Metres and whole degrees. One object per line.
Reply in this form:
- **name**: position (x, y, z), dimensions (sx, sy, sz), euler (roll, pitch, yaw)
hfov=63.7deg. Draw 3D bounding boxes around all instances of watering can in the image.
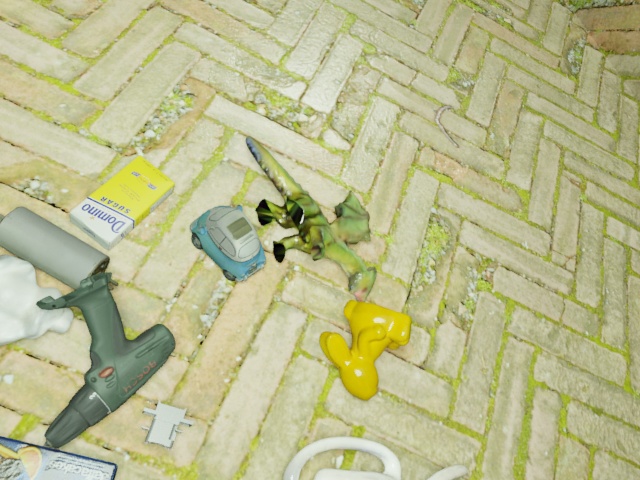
- **watering can**: position (0.100, 0.451, 0.845), dimensions (0.347, 0.102, 0.229), euler (15, 60, -16)

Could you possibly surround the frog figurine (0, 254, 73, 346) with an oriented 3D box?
- **frog figurine**: position (-0.480, 0.098, 0.818), dimensions (0.157, 0.121, 0.140), euler (32, 37, -49)

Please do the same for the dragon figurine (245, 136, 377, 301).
- **dragon figurine**: position (0.003, -0.056, 1.105), dimensions (0.244, 0.120, 0.416), euler (-5, 66, -44)
